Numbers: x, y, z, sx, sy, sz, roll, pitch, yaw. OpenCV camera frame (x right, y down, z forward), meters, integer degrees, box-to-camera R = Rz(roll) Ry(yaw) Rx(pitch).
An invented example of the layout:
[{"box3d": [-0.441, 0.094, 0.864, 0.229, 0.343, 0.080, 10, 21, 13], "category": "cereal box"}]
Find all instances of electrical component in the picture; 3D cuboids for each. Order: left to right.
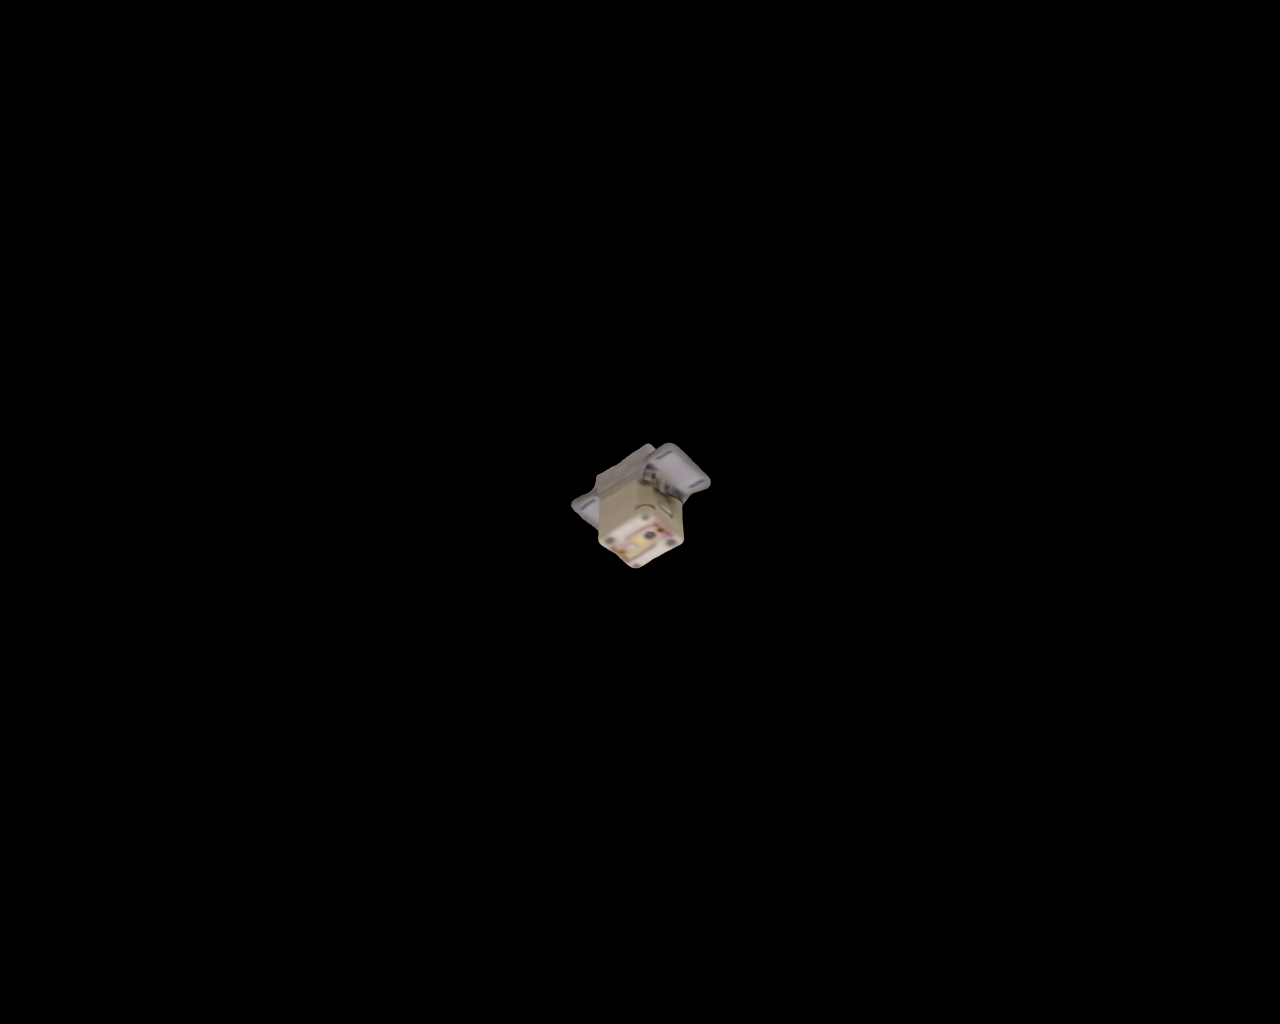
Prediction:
[{"box3d": [0.001, -0.003, 0.650, 0.081, 0.064, 0.042, -32, -54, 27], "category": "electrical component"}]
